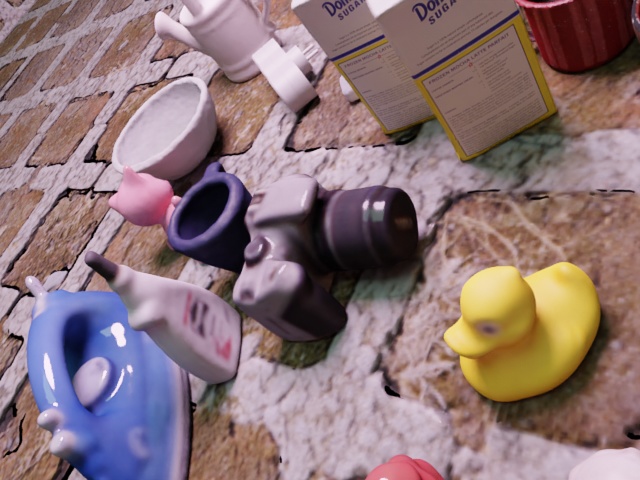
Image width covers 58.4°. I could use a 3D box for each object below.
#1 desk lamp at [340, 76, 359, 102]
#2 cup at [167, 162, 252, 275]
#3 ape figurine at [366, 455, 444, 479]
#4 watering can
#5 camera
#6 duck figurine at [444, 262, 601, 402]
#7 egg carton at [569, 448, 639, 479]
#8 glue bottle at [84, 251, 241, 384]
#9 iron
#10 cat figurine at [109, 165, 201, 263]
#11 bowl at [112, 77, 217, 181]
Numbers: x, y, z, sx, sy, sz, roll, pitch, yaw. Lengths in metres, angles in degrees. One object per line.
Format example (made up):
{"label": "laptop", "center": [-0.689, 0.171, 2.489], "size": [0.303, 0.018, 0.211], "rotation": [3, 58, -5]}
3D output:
{"label": "desk lamp", "center": [0.060, -0.286, 0.591], "size": [0.203, 0.214, 0.118], "rotation": [-28, 44, 19]}
{"label": "cup", "center": [-0.089, -0.015, 0.582], "size": [0.091, 0.095, 0.117], "rotation": [-23, 46, 22]}
{"label": "ape figurine", "center": [0.056, 0.155, 0.329], "size": [0.076, 0.092, 0.077], "rotation": [-38, 42, 8]}
{"label": "watering can", "center": [-0.156, -0.323, 0.808], "size": [0.172, 0.195, 0.100], "rotation": [-33, 43, 13]}
{"label": "camera", "center": [0.004, 0.002, 0.488], "size": [0.136, 0.101, 0.143], "rotation": [-7, 54, 35]}
{"label": "duck figurine", "center": [0.125, 0.047, 0.367], "size": [0.104, 0.086, 0.077], "rotation": [-42, 41, 3]}
{"label": "egg carton", "center": [0.164, 0.170, 0.248], "size": [0.107, 0.070, 0.150], "rotation": [-9, 52, 33]}
{"label": "glue bottle", "center": [-0.134, 0.060, 0.497], "size": [0.037, 0.174, 0.078], "rotation": [-25, 45, 21]}
{"label": "iron", "center": [-0.204, 0.135, 0.516], "size": [0.118, 0.142, 0.257], "rotation": [-40, 41, 5]}
{"label": "cat figurine", "center": [-0.180, -0.038, 0.654], "size": [0.127, 0.118, 0.067], "rotation": [12, 66, 44]}
{"label": "bowl", "center": [-0.198, -0.137, 0.782], "size": [0.167, 0.075, 0.167], "rotation": [-21, 46, 24]}
